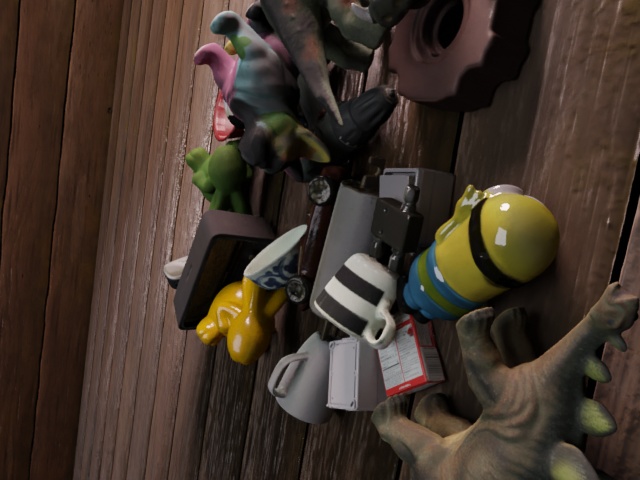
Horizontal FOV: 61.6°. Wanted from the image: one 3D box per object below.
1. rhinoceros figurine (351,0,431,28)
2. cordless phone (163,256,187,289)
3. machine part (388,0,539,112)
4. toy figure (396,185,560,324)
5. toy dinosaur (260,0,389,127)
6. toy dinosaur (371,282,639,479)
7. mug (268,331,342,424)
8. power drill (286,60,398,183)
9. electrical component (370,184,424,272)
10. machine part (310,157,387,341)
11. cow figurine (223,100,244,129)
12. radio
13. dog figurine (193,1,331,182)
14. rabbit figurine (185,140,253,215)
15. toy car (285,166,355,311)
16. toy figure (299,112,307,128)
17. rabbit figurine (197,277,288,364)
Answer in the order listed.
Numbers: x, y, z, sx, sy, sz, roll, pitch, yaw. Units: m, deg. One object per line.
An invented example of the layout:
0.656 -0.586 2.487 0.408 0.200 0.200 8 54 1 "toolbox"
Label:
0.068 -0.291 0.531 0.073 0.112 0.190 -40 48 50 "rhinoceros figurine"
-0.223 0.028 1.005 0.184 0.147 0.089 108 140 -62 "cordless phone"
0.141 -0.221 0.562 0.179 0.056 0.179 -11 77 59 "machine part"
0.142 0.025 0.501 0.180 0.082 0.089 -49 40 42 "toy figure"
-0.005 -0.294 0.625 0.131 0.192 0.405 112 178 -46 "toy dinosaur"
0.133 0.218 0.474 0.199 0.105 0.470 59 139 39 "toy dinosaur"
-0.012 0.175 0.718 0.107 0.109 0.081 -64 30 7 "mug"
0.015 -0.201 0.754 0.232 0.086 0.207 -43 58 49 "power drill"
0.078 -0.017 0.558 0.063 0.021 0.093 41 129 51 "electrical component"
0.042 0.015 0.670 0.079 0.079 0.243 35 116 55 "machine part"
-0.112 -0.217 0.865 0.167 0.068 0.098 -149 51 -63 "cow figurine"
-0.170 0.059 0.959 0.229 0.131 0.073 -62 39 32 "radio"
-0.054 -0.189 0.706 0.108 0.191 0.219 -25 101 51 "dog figurine"
-0.179 -0.111 0.978 0.170 0.121 0.159 166 99 -76 "rabbit figurine"
-0.001 -0.002 0.725 0.053 0.089 0.202 20 107 20 "toy car"
-0.077 -0.174 0.910 0.154 0.058 0.064 -18 88 55 "toy figure"
-0.110 0.132 0.868 0.162 0.122 0.173 -55 17 7 "rabbit figurine"
